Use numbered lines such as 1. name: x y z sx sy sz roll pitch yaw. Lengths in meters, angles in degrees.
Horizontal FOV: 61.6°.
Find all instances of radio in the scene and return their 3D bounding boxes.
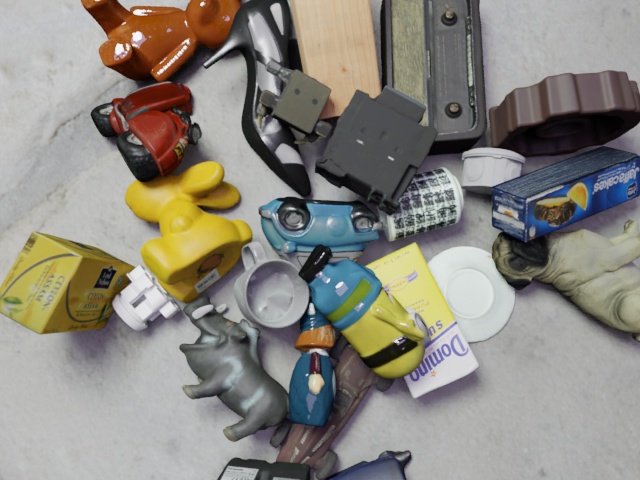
1. radio: 0.151 -0.231 0.733 0.131 0.073 0.229 -1 84 0

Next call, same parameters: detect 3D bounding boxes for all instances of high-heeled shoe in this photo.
1. high-heeled shoe: -0.045 -0.192 0.719 0.145 0.086 0.248 -38 106 -10

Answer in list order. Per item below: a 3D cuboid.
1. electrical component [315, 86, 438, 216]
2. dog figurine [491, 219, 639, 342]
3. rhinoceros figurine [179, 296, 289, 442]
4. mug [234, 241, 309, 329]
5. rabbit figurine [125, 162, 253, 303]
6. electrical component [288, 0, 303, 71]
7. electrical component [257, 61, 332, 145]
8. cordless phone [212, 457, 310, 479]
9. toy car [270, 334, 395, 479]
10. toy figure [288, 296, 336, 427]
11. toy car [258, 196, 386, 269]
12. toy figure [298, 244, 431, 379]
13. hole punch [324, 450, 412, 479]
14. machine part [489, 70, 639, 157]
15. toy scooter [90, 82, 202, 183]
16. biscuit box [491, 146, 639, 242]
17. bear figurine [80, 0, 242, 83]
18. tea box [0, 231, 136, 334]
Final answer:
1. electrical component: 0.071 -0.115 0.650 0.115 0.058 0.134 28 80 0
2. dog figurine: 0.331 0.059 0.697 0.191 0.121 0.172 -11 80 13
3. rhinoceros figurine: -0.114 0.158 0.678 0.112 0.073 0.190 -43 75 6
4. mug: -0.076 0.058 0.676 0.081 0.107 0.109 -27 93 -25
5. rabbit figurine: -0.180 -0.032 0.694 0.162 0.121 0.173 -44 66 -8
6. electrical component: -0.026 -0.290 0.750 0.075 0.048 0.119 -4 112 2
7. electrical component: -0.031 -0.162 0.659 0.102 0.045 0.078 20 90 -16
8. cordless phone: -0.066 0.372 0.659 0.147 0.089 0.184 -2 103 15
9. toy car: 0.016 0.214 0.692 0.089 0.053 0.202 36 83 1
10. toy figure: -0.008 0.147 0.660 0.057 0.064 0.154 21 65 -38
11. toy car: -0.001 -0.002 0.697 0.162 0.109 0.102 4 100 -7
12. toy figure: 0.050 0.085 0.634 0.180 0.082 0.089 39 111 -8
13. hole punch: 0.066 0.337 0.660 0.142 0.092 0.116 -23 80 1
14. machine part: 0.305 -0.155 0.678 0.179 0.179 0.056 -3 81 0
15. toy scooter: -0.213 -0.155 0.710 0.135 0.075 0.184 -31 49 -20
16. biscuit box: 0.317 -0.062 0.684 0.203 0.063 0.059 -20 117 -19
17. bear figurine: -0.189 -0.287 0.716 0.196 0.132 0.120 -19 83 4
18. tea box: -0.301 0.055 0.652 0.068 0.169 0.098 27 85 4
